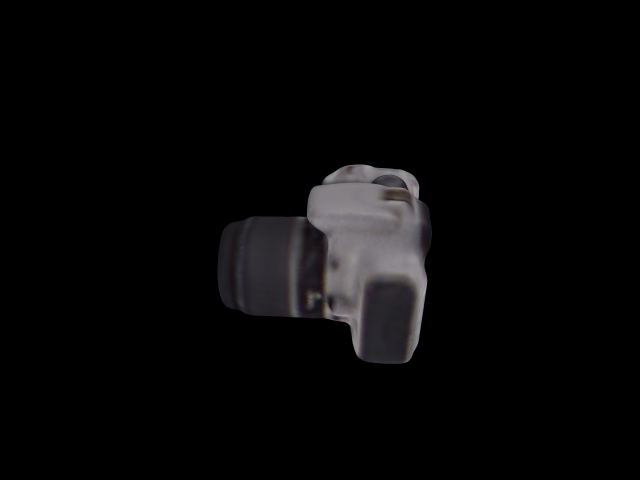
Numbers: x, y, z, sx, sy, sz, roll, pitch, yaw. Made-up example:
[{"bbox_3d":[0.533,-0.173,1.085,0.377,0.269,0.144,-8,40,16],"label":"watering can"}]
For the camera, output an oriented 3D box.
[{"bbox_3d":[0.004,0.001,0.400,0.136,0.101,0.143,2,36,3],"label":"camera"}]
